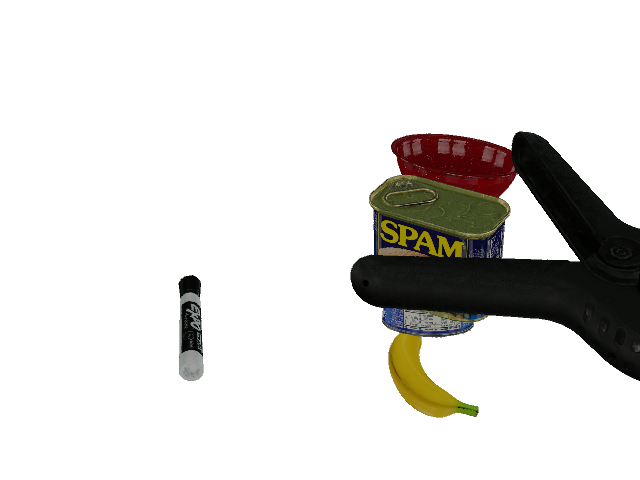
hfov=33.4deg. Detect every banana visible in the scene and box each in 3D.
[{"bbox_3d":[0.114,0.155,1.242,0.069,0.037,0.198,9,22,-20],"label":"banana"}]

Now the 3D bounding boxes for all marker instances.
[{"bbox_3d":[-0.104,0.067,0.856,0.020,0.020,0.121,0,33,-7],"label":"marker"}]

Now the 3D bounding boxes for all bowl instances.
[{"bbox_3d":[0.161,-0.079,1.280,0.162,0.055,0.162,6,22,-3],"label":"bowl"}]

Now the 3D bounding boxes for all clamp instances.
[{"bbox_3d":[0.130,0.022,0.509,0.164,0.036,0.210,-32,48,-33],"label":"clamp"}]

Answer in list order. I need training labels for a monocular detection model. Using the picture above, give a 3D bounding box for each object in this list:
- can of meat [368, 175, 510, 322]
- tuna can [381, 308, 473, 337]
[{"bbox_3d":[0.088,0.007,0.804,0.102,0.084,0.057,17,38,27],"label":"can of meat"},{"bbox_3d":[0.100,0.060,0.989,0.086,0.034,0.086,1,14,0],"label":"tuna can"}]
